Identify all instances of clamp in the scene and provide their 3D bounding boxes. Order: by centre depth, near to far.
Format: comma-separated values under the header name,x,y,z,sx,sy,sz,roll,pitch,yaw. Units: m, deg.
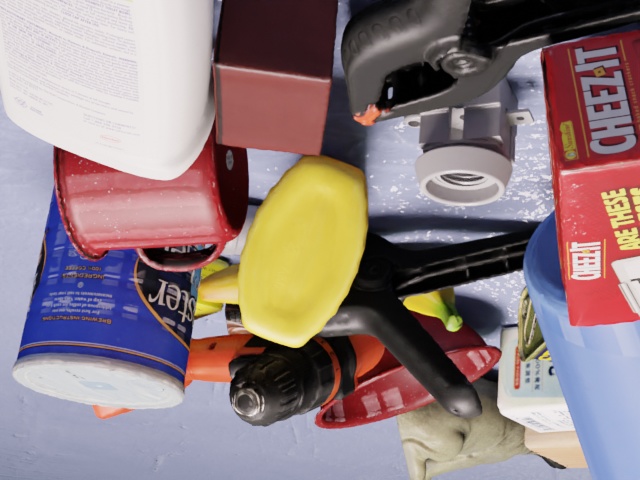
name,x,y,z,sx,sy,sz,roll,pitch,yaw
clamp,0.055,-0.095,0.450,0.120,0.039,0.172,21,151,-34
clamp,0.038,0.038,0.679,0.210,0.164,0.036,5,128,24

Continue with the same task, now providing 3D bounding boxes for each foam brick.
name,x,y,z,sx,sy,sz,roll,pitch,yaw
foam brick,-0.020,-0.080,0.491,0.051,0.053,0.078,6,159,-1

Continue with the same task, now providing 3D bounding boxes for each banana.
name,x,y,z,sx,sy,sz,roll,pitch,yaw
banana,0.013,0.030,0.753,0.198,0.037,0.069,3,-166,23

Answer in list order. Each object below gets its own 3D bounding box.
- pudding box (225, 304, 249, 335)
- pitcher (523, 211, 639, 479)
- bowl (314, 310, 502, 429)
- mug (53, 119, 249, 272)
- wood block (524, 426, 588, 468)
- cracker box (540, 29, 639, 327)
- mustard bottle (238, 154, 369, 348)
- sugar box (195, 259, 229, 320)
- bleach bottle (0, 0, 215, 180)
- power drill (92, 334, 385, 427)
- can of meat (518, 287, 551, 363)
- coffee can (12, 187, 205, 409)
name,x,y,z,sx,sy,sz,roll,pitch,yaw
pudding box,-0.029,0.062,0.869,0.090,0.039,0.113,5,159,1
pitcher,0.219,0.078,0.656,0.145,0.149,0.242,2,137,36
bowl,0.063,0.099,0.871,0.162,0.055,0.162,-18,158,-8
mug,-0.084,-0.028,0.577,0.081,0.093,0.117,-3,129,10
wood block,0.289,0.140,0.910,0.207,0.090,0.090,-11,152,37
cracker box,0.211,-0.034,0.471,0.214,0.072,0.164,-8,152,11
mustard bottle,-0.004,0.001,0.613,0.058,0.096,0.191,18,-176,2
sugar box,-0.157,0.044,0.850,0.093,0.048,0.177,19,154,-30
bleach bottle,-0.080,-0.113,0.405,0.102,0.068,0.251,19,156,-3
power drill,-0.066,0.091,0.742,0.188,0.057,0.184,-4,-176,26
can of meat,0.196,0.055,0.768,0.084,0.057,0.102,5,159,-3
coffee can,-0.125,0.024,0.661,0.103,0.140,0.103,5,159,2
